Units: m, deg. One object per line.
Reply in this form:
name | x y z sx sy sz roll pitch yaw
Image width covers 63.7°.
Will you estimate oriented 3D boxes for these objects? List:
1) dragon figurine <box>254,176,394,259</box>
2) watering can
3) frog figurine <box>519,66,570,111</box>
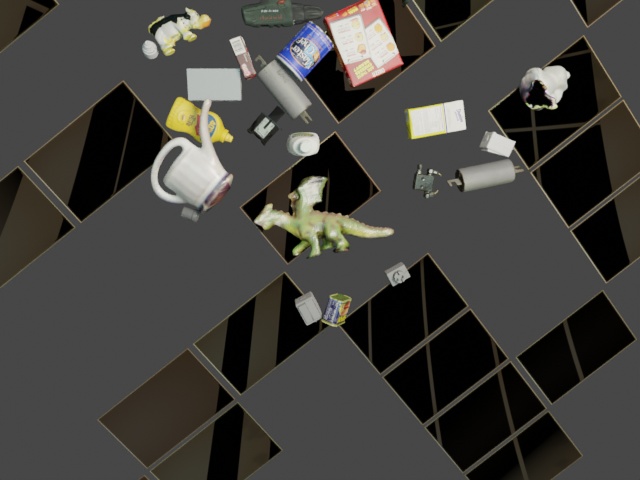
dragon figurine | 0.005 -0.080 1.582 0.411 0.122 0.242 -14 94 -4
watering can | -0.348 -0.220 1.495 0.223 0.106 0.343 39 114 -11
frog figurine | 0.694 -0.482 1.593 0.137 0.120 0.162 37 59 -4
